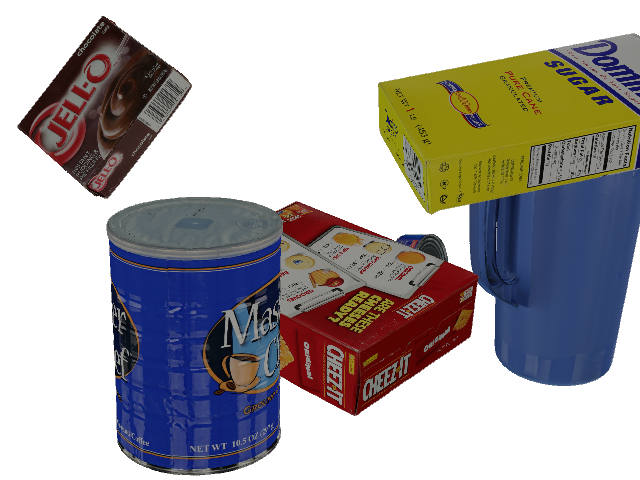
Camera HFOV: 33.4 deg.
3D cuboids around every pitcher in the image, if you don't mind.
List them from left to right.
[{"bbox_3d":[0.207,0.004,0.941,0.149,0.243,0.145,5,24,10],"label":"pitcher"}]

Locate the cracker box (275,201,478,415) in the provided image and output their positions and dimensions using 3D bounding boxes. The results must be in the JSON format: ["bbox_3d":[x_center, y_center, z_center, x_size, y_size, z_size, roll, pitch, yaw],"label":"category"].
[{"bbox_3d":[0.001,0.051,0.923,0.214,0.072,0.163,24,35,36],"label":"cracker box"}]

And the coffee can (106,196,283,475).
[{"bbox_3d":[-0.074,0.054,0.645,0.103,0.140,0.103,1,18,0],"label":"coffee can"}]

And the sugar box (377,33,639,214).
[{"bbox_3d":[0.132,-0.074,0.648,0.176,0.048,0.093,-15,42,-8],"label":"sugar box"}]

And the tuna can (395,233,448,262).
[{"bbox_3d":[0.105,0.035,1.148,0.034,0.086,0.086,1,1,33],"label":"tuna can"}]

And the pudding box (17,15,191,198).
[{"bbox_3d":[-0.165,-0.102,0.818,0.090,0.113,0.039,38,-1,28],"label":"pudding box"}]
